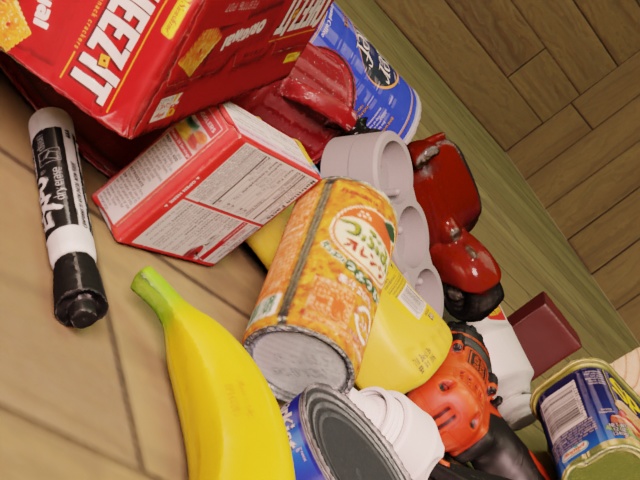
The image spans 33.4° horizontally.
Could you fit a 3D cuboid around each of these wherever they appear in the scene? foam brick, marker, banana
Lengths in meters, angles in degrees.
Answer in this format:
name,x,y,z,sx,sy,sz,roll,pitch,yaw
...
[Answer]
name,x,y,z,sx,sy,sz,roll,pitch,yaw
foam brick,0.188,0.092,0.965,0.053,0.078,0.051,52,15,-1
marker,-0.098,-0.011,0.411,0.020,0.020,0.121,40,18,-41
banana,-0.037,0.082,0.350,0.069,0.037,0.198,26,22,-21

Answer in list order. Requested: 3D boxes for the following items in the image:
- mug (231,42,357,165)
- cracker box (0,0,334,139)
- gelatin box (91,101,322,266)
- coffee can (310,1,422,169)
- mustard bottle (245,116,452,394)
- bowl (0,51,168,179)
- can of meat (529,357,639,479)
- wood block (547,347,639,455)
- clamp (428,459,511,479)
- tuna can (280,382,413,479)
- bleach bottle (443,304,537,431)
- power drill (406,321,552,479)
name,x,y,z,sx,sy,sz,roll,pitch,yaw
mug,-0.028,-0.095,0.688,0.117,0.093,0.081,28,1,38
cracker box,-0.108,-0.141,0.429,0.214,0.072,0.164,36,24,6
gelatin box,-0.050,-0.025,0.491,0.030,0.073,0.089,57,15,21
coffee can,0.000,-0.125,0.848,0.140,0.103,0.103,41,17,-36
mustard bottle,-0.004,0.001,0.605,0.191,0.058,0.096,52,19,-2
bowl,-0.103,-0.097,0.542,0.162,0.055,0.162,48,14,-16
can of meat,0.177,0.133,0.631,0.102,0.057,0.084,45,19,-19
wood block,0.236,0.159,0.817,0.091,0.090,0.206,59,-1,23
clamp,0.142,0.156,0.520,0.210,0.036,0.164,21,0,-3
tuna can,0.008,0.103,0.440,0.086,0.034,0.086,48,14,-17
bleach bottle,0.107,0.042,0.865,0.102,0.068,0.251,31,28,-55
power drill,0.125,0.141,0.684,0.187,0.057,0.184,50,15,1
